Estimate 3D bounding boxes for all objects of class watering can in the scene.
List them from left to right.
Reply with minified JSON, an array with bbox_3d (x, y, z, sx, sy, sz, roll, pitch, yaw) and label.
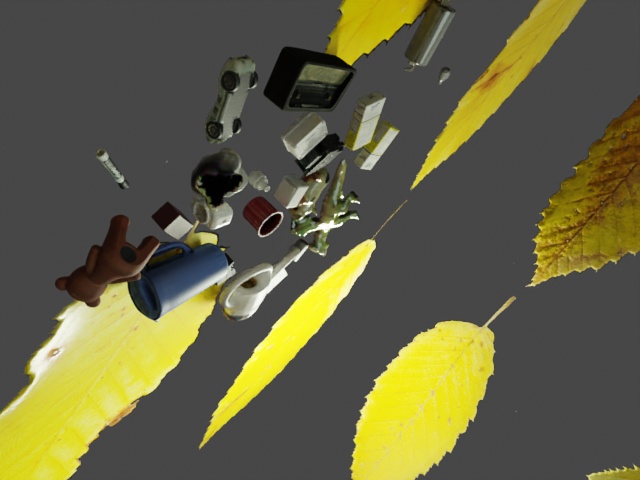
[{"bbox_3d":[-0.212,0.154,1.765,0.352,0.105,0.219,-26,152,-46],"label":"watering can"}]

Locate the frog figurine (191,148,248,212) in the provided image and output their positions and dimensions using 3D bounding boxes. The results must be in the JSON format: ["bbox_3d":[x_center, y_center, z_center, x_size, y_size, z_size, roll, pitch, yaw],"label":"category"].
[{"bbox_3d":[-0.228,-0.153,1.200,0.163,0.122,0.135,-88,-161,-63],"label":"frog figurine"}]

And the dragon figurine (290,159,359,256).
[{"bbox_3d":[0.005,-0.089,1.778,0.245,0.124,0.400,-32,144,-17],"label":"dragon figurine"}]
